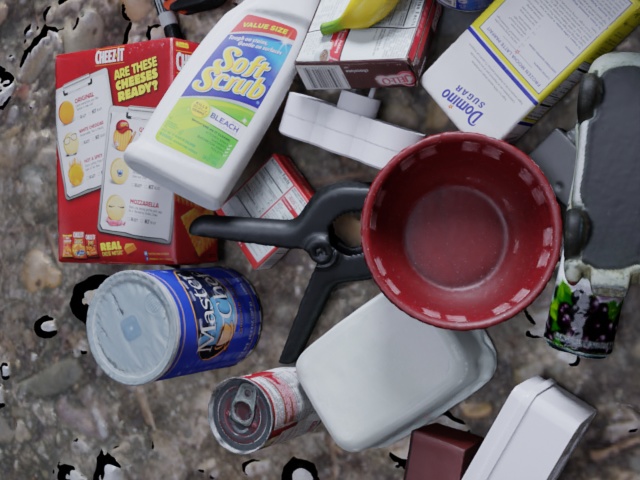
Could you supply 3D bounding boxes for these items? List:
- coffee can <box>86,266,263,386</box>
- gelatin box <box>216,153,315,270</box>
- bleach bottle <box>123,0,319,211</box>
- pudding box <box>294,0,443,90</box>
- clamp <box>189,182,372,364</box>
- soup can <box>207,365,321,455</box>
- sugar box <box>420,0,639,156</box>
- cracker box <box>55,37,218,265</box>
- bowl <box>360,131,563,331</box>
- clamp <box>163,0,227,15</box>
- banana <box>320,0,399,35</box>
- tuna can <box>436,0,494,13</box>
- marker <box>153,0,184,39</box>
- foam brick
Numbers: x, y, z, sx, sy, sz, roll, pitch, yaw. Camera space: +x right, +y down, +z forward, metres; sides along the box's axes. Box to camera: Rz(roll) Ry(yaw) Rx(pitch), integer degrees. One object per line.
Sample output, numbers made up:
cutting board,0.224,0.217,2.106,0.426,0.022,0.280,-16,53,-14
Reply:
coffee can,-0.134,0.077,1.002,0.103,0.140,0.103,0,91,29
gelatin box,-0.045,-0.027,1.014,0.089,0.030,0.073,-43,70,21
bleach bottle,-0.076,-0.158,0.972,0.102,0.068,0.251,28,80,-4
pudding box,0.043,-0.177,0.935,0.114,0.039,0.090,4,58,28
clamp,-0.006,0.001,0.965,0.210,0.036,0.164,-37,101,21
soup can,-0.046,0.153,0.975,0.069,0.102,0.068,1,91,29
sugar box,0.175,-0.160,0.880,0.176,0.048,0.093,-45,70,26
cracker box,-0.183,-0.082,1.062,0.164,0.072,0.214,0,91,35
bowl,0.114,-0.005,0.878,0.162,0.055,0.162,0,84,2
clamp,-0.086,-0.276,1.024,0.172,0.039,0.120,-54,51,25
banana,0.053,-0.259,0.883,0.070,0.037,0.198,18,104,11
tuna can,0.127,-0.237,0.893,0.086,0.033,0.086,-1,80,7
marker,-0.160,-0.245,1.081,0.020,0.020,0.121,-23,80,27
foam brick,0.105,0.204,0.920,0.051,0.052,0.078,13,98,29
